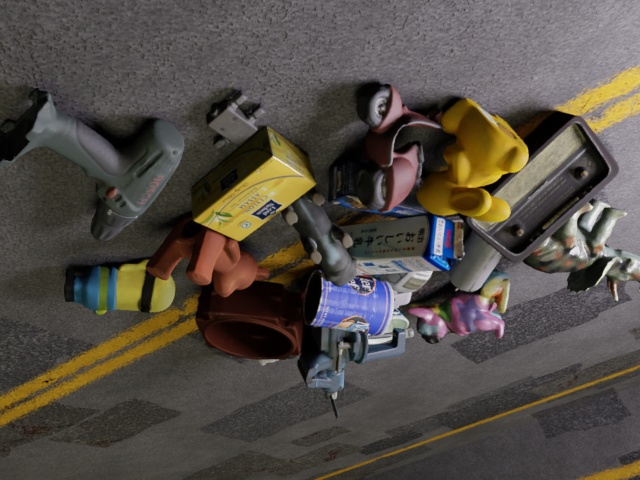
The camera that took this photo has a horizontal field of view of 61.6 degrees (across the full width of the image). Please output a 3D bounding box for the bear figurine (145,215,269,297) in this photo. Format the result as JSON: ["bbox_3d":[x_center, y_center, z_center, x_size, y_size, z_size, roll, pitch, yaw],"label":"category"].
[{"bbox_3d":[-0.179,0.048,0.909,0.120,0.132,0.195,6,148,24],"label":"bear figurine"}]

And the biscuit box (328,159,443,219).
[{"bbox_3d":[0.112,-0.075,0.873,0.202,0.063,0.059,10,166,-30],"label":"biscuit box"}]

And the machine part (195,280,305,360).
[{"bbox_3d":[-0.134,0.163,1.066,0.202,0.087,0.200,3,145,4],"label":"machine part"}]

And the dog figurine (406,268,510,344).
[{"bbox_3d":[0.312,0.148,1.231,0.219,0.191,0.108,6,-173,11],"label":"dog figurine"}]

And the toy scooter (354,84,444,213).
[{"bbox_3d":[0.118,-0.133,0.775,0.135,0.075,0.183,-13,115,-25],"label":"toy scooter"}]

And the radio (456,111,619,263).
[{"bbox_3d":[0.346,-0.080,0.863,0.131,0.073,0.229,41,105,-16],"label":"radio"}]

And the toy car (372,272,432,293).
[{"bbox_3d":[0.170,0.049,1.045,0.109,0.103,0.161,14,138,-35],"label":"toy car"}]

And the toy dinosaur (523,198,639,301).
[{"bbox_3d":[0.453,0.006,1.016,0.405,0.131,0.192,10,106,-19],"label":"toy dinosaur"}]

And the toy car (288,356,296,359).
[{"bbox_3d":[-0.006,0.245,1.298,0.202,0.053,0.089,-9,150,0],"label":"toy car"}]

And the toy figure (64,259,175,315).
[{"bbox_3d":[-0.345,0.087,0.930,0.180,0.089,0.082,0,148,-24],"label":"toy figure"}]

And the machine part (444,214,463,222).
[{"bbox_3d":[0.244,-0.069,0.963,0.084,0.039,0.138,1,144,-12],"label":"machine part"}]

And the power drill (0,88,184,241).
[{"bbox_3d":[-0.308,-0.090,0.706,0.232,0.086,0.207,-35,136,25],"label":"power drill"}]

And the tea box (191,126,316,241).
[{"bbox_3d":[-0.102,-0.079,0.802,0.169,0.068,0.098,-36,139,27],"label":"tea box"}]

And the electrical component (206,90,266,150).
[{"bbox_3d":[-0.121,-0.159,0.724,0.094,0.021,0.063,-33,141,26],"label":"electrical component"}]

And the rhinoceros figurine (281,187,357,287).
[{"bbox_3d":[-0.002,-0.003,0.873,0.073,0.112,0.190,-37,110,-9],"label":"rhinoceros figurine"}]

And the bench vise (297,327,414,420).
[{"bbox_3d":[0.079,0.226,1.102,0.241,0.129,0.223,-4,99,-18],"label":"bench vise"}]

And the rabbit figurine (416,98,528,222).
[{"bbox_3d":[0.225,-0.096,0.810,0.122,0.162,0.173,12,133,-47],"label":"rabbit figurine"}]

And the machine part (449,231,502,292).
[{"bbox_3d":[0.326,0.031,1.096,0.079,0.079,0.243,-5,144,-12],"label":"machine part"}]

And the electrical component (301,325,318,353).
[{"bbox_3d":[-0.010,0.235,1.176,0.048,0.075,0.119,-33,116,19],"label":"electrical component"}]
